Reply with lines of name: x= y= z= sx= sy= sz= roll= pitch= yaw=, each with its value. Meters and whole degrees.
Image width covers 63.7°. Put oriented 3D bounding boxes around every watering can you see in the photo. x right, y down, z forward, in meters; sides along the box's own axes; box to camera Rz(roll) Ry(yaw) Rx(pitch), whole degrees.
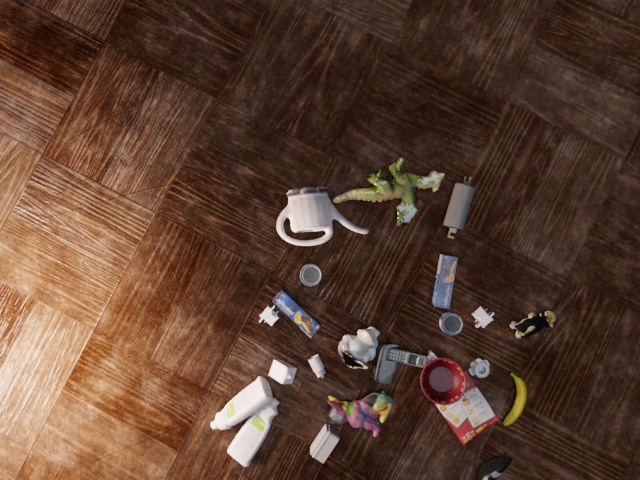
watering can: x=0.006 y=-0.097 z=1.924 sx=0.348 sy=0.103 sz=0.225 roll=-7 pitch=86 yaw=-13

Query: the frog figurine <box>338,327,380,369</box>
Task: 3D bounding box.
frog figurine: x=0.146 y=0.389 z=1.905 sx=0.138 sy=0.120 sz=0.163 roll=25 pitch=52 yaw=10

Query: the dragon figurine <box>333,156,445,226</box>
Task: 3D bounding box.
dragon figurine: x=0.276 y=-0.162 z=1.922 sx=0.410 sy=0.122 sz=0.242 roll=-32 pitch=96 yaw=-1
